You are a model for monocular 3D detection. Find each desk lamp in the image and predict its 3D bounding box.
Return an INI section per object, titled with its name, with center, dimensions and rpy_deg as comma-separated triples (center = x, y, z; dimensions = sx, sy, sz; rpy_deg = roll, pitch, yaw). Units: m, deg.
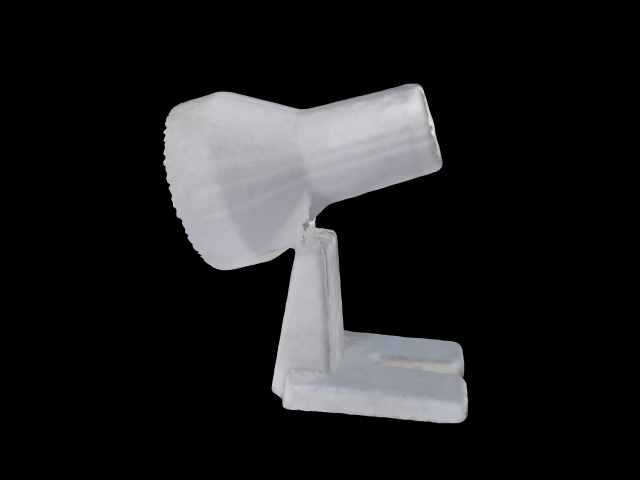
[desk lamp]
center = 0.004, 0.001, 0.400
dimensions = 0.203, 0.214, 0.118
rpy_deg = 3, 15, 10
